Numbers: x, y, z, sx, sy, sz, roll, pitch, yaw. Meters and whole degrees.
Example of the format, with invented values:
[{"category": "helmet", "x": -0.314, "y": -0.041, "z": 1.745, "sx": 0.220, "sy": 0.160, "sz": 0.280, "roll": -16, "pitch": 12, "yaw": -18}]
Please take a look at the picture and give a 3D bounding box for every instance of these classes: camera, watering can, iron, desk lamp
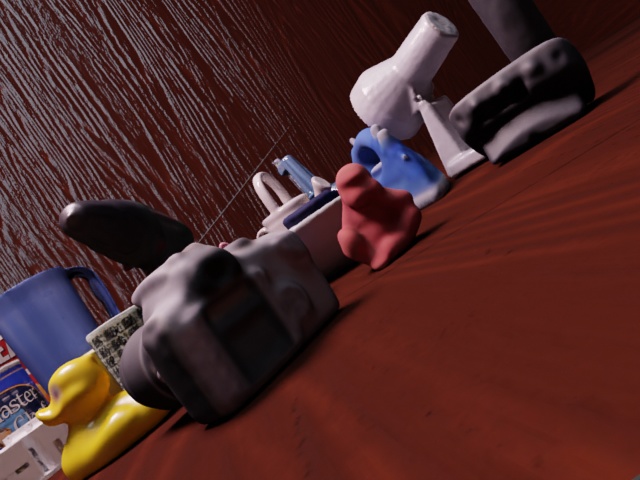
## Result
[{"category": "camera", "x": -0.083, "y": 0.060, "z": 0.417, "sx": 0.136, "sy": 0.101, "sz": 0.143, "roll": -32, "pitch": 3, "yaw": 40}, {"category": "watering can", "x": -0.050, "y": -0.049, "z": 1.056, "sx": 0.173, "sy": 0.194, "sz": 0.101, "roll": -34, "pitch": 3, "yaw": 0}, {"category": "iron", "x": 0.099, "y": -0.108, "z": 0.824, "sx": 0.118, "sy": 0.141, "sz": 0.258, "roll": -35, "pitch": 2, "yaw": -5}, {"category": "desk lamp", "x": 0.169, "y": -0.200, "z": 0.825, "sx": 0.203, "sy": 0.213, "sz": 0.118, "roll": -32, "pitch": 3, "yaw": 45}]

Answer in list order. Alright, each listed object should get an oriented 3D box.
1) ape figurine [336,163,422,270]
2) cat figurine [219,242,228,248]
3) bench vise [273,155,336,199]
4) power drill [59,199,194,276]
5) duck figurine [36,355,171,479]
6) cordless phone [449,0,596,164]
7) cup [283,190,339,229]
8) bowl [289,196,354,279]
[{"category": "ape figurine", "x": 0.045, "y": -0.026, "z": 0.515, "sx": 0.077, "sy": 0.092, "sz": 0.076, "roll": -34, "pitch": 3, "yaw": 13}, {"category": "cat figurine", "x": -0.133, "y": 0.062, "z": 0.889, "sx": 0.128, "sy": 0.118, "sz": 0.067, "roll": -36, "pitch": 3, "yaw": -27}, {"category": "bench vise", "x": 0.000, "y": -0.105, "z": 1.204, "sx": 0.207, "sy": 0.220, "sz": 0.122, "roll": -32, "pitch": 3, "yaw": 40}, {"category": "power drill", "x": -0.169, "y": 0.044, "z": 0.632, "sx": 0.075, "sy": 0.208, "sz": 0.229, "roll": -34, "pitch": 2, "yaw": 3}, {"category": "duck figurine", "x": -0.185, "y": 0.136, "z": 0.482, "sx": 0.105, "sy": 0.086, "sz": 0.077, "roll": -35, "pitch": 3, "yaw": -14}, {"category": "cordless phone", "x": 0.195, "y": -0.191, "z": 0.628, "sx": 0.147, "sy": 0.185, "sz": 0.094, "roll": -33, "pitch": 3, "yaw": 27}, {"category": "cup", "x": 0.010, "y": -0.023, "z": 0.915, "sx": 0.118, "sy": 0.095, "sz": 0.091, "roll": -36, "pitch": 3, "yaw": -38}, {"category": "bowl", "x": 0.006, "y": 0.002, "z": 0.685, "sx": 0.167, "sy": 0.075, "sz": 0.167, "roll": -34, "pitch": 2, "yaw": 2}]
